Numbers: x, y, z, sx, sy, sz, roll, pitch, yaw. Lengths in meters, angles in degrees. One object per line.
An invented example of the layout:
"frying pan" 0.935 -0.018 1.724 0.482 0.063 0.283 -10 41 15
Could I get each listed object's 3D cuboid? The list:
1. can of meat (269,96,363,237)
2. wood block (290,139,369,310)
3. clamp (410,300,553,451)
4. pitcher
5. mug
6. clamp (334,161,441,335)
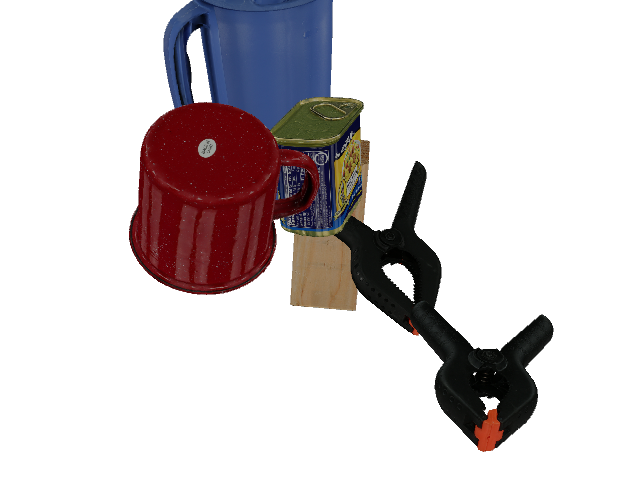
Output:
"can of meat" 0.000 -0.061 0.864 0.057 0.084 0.102 5 27 17
"wood block" 0.012 -0.023 1.393 0.090 0.206 0.091 5 25 1
"clamp" 0.141 0.102 0.851 0.120 0.039 0.171 -3 32 -2
"pitcher" -0.059 -0.145 1.059 0.149 0.243 0.145 5 36 10
"mug" -0.056 -0.029 0.645 0.117 0.093 0.082 -6 -36 -15
"clamp" 0.056 0.004 1.095 0.164 0.210 0.036 -4 -36 -16
